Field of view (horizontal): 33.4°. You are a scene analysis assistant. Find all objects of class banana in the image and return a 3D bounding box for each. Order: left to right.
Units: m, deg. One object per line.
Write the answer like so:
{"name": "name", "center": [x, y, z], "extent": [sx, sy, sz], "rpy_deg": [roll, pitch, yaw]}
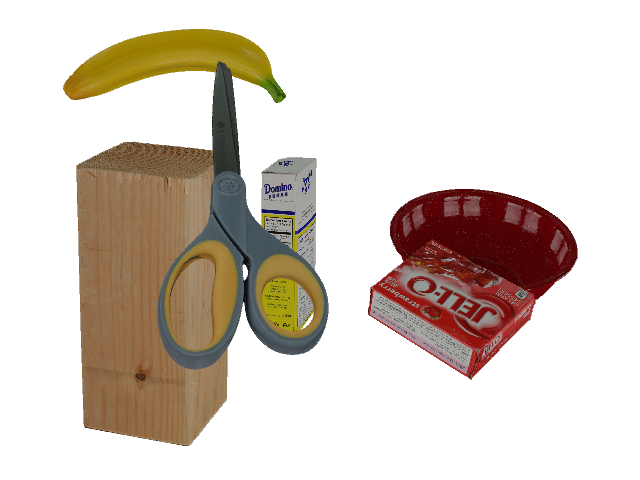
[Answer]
{"name": "banana", "center": [-0.131, -0.159, 0.962], "extent": [0.197, 0.069, 0.037], "rpy_deg": [-1, -33, -4]}

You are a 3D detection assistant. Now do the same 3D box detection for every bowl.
{"name": "bowl", "center": [0.138, 0.018, 0.932], "extent": [0.162, 0.055, 0.162], "rpy_deg": [3, 34, -2]}

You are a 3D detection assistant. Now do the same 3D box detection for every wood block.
{"name": "wood block", "center": [-0.124, 0.038, 0.809], "extent": [0.091, 0.206, 0.090], "rpy_deg": [8, 19, 13]}

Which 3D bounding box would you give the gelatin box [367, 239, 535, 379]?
{"name": "gelatin box", "center": [0.089, 0.044, 0.726], "extent": [0.089, 0.030, 0.073], "rpy_deg": [31, 46, 27]}

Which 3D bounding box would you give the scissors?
{"name": "scissors", "center": [-0.033, -0.016, 0.583], "extent": [0.096, 0.201, 0.016], "rpy_deg": [13, -35, -1]}

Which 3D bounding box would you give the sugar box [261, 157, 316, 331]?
{"name": "sugar box", "center": [-0.034, 0.004, 1.151], "extent": [0.048, 0.176, 0.093], "rpy_deg": [2, 14, 13]}
